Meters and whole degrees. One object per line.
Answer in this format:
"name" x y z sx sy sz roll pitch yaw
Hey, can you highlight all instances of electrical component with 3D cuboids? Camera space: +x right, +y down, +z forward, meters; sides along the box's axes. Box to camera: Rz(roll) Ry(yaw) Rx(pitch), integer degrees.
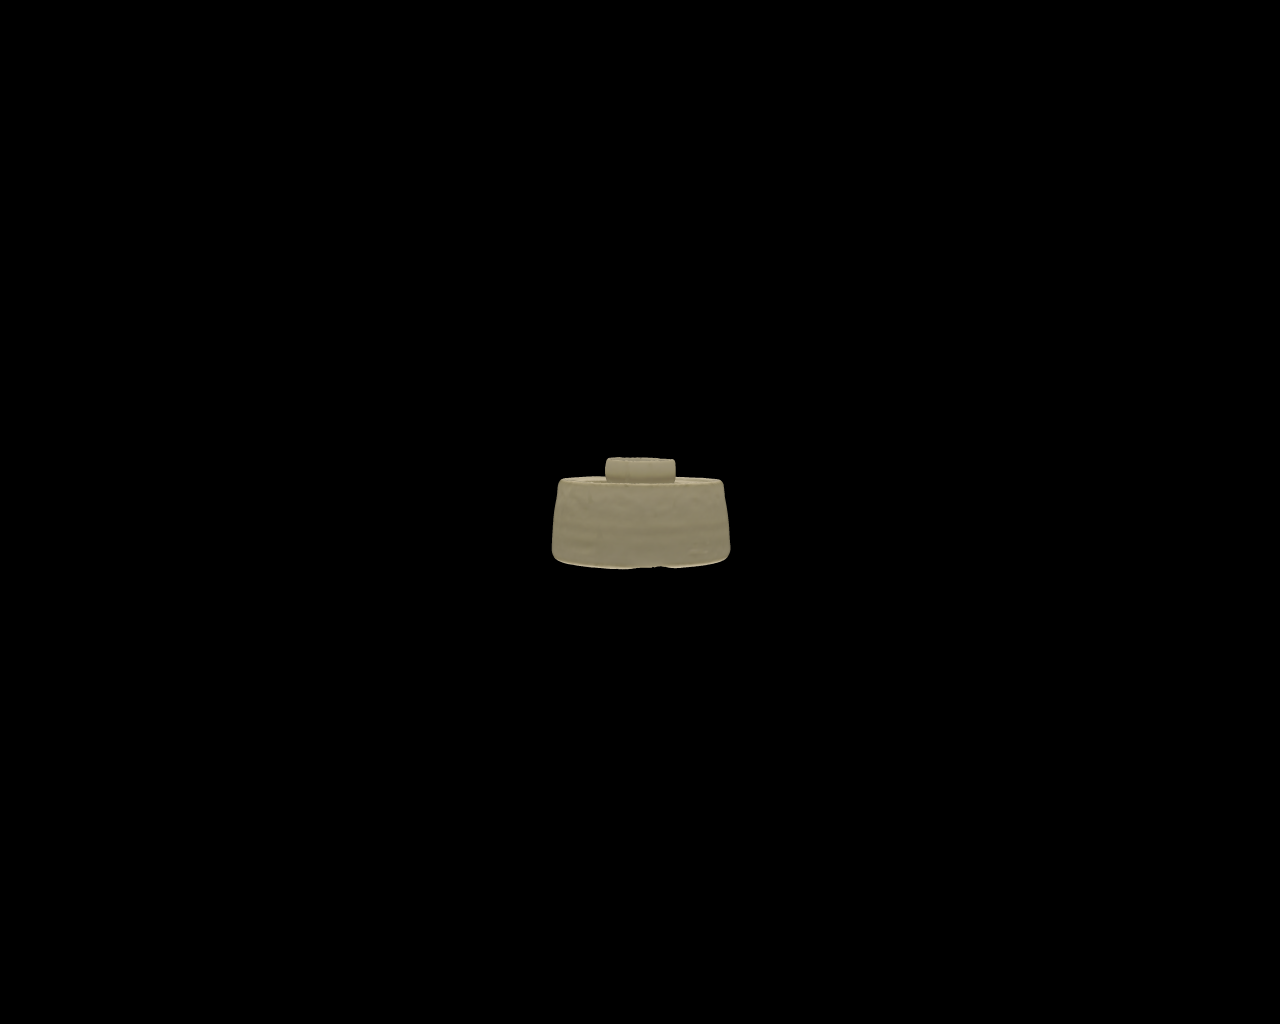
"electrical component" 0.001 -0.003 0.650 0.108 0.060 0.108 0 5 0
